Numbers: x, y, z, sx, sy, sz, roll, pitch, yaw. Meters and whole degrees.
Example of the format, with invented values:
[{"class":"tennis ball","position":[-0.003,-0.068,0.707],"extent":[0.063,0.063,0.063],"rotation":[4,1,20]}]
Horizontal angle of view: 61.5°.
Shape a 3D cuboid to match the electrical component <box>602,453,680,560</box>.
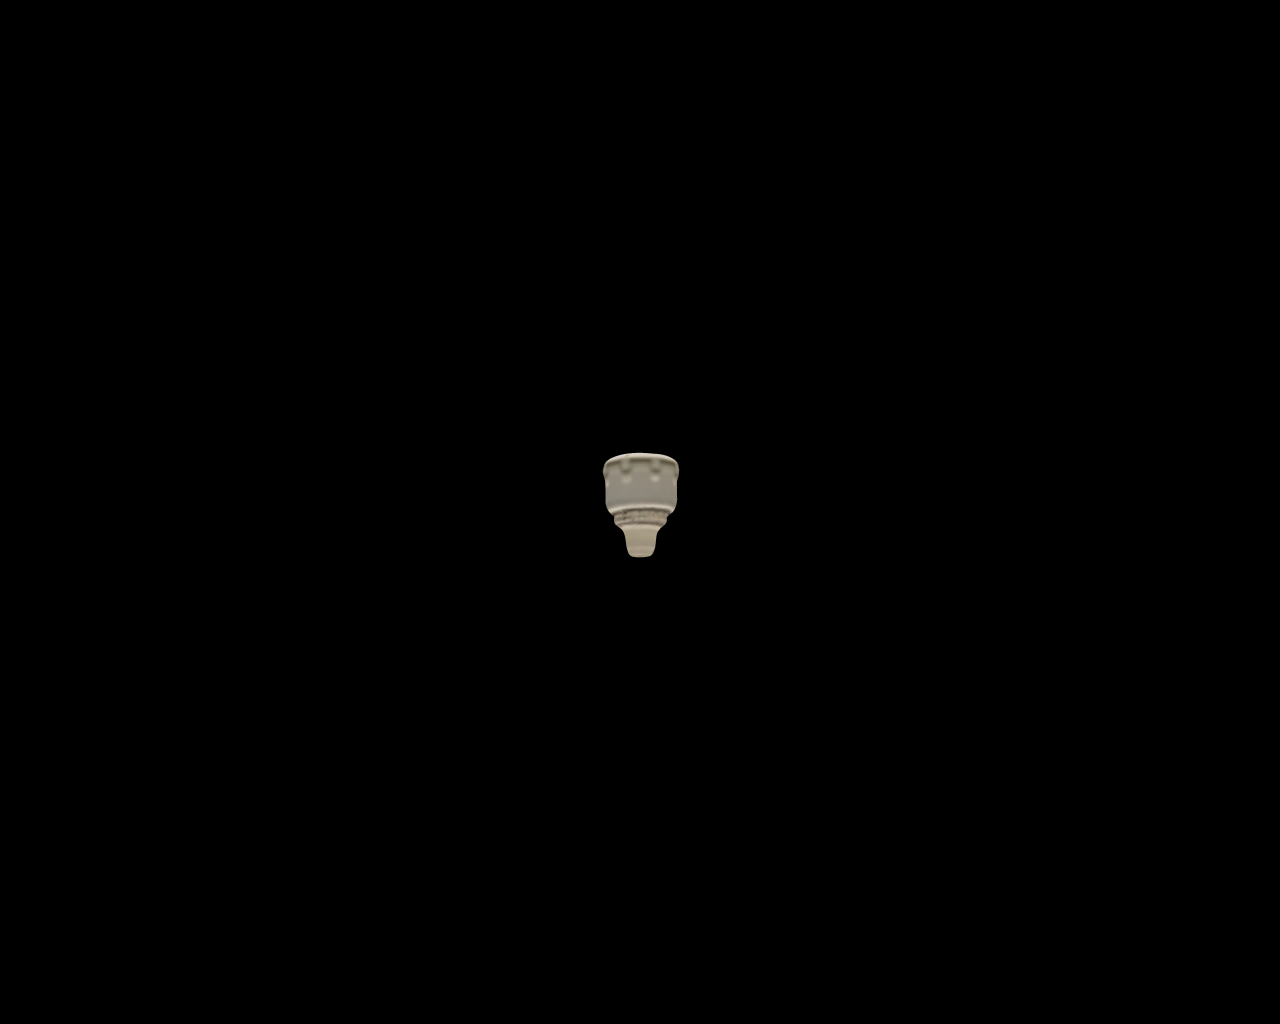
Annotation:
[{"class":"electrical component","position":[0.001,-0.003,0.650],"extent":[0.048,0.062,0.048],"rotation":[0,-11,0]}]
